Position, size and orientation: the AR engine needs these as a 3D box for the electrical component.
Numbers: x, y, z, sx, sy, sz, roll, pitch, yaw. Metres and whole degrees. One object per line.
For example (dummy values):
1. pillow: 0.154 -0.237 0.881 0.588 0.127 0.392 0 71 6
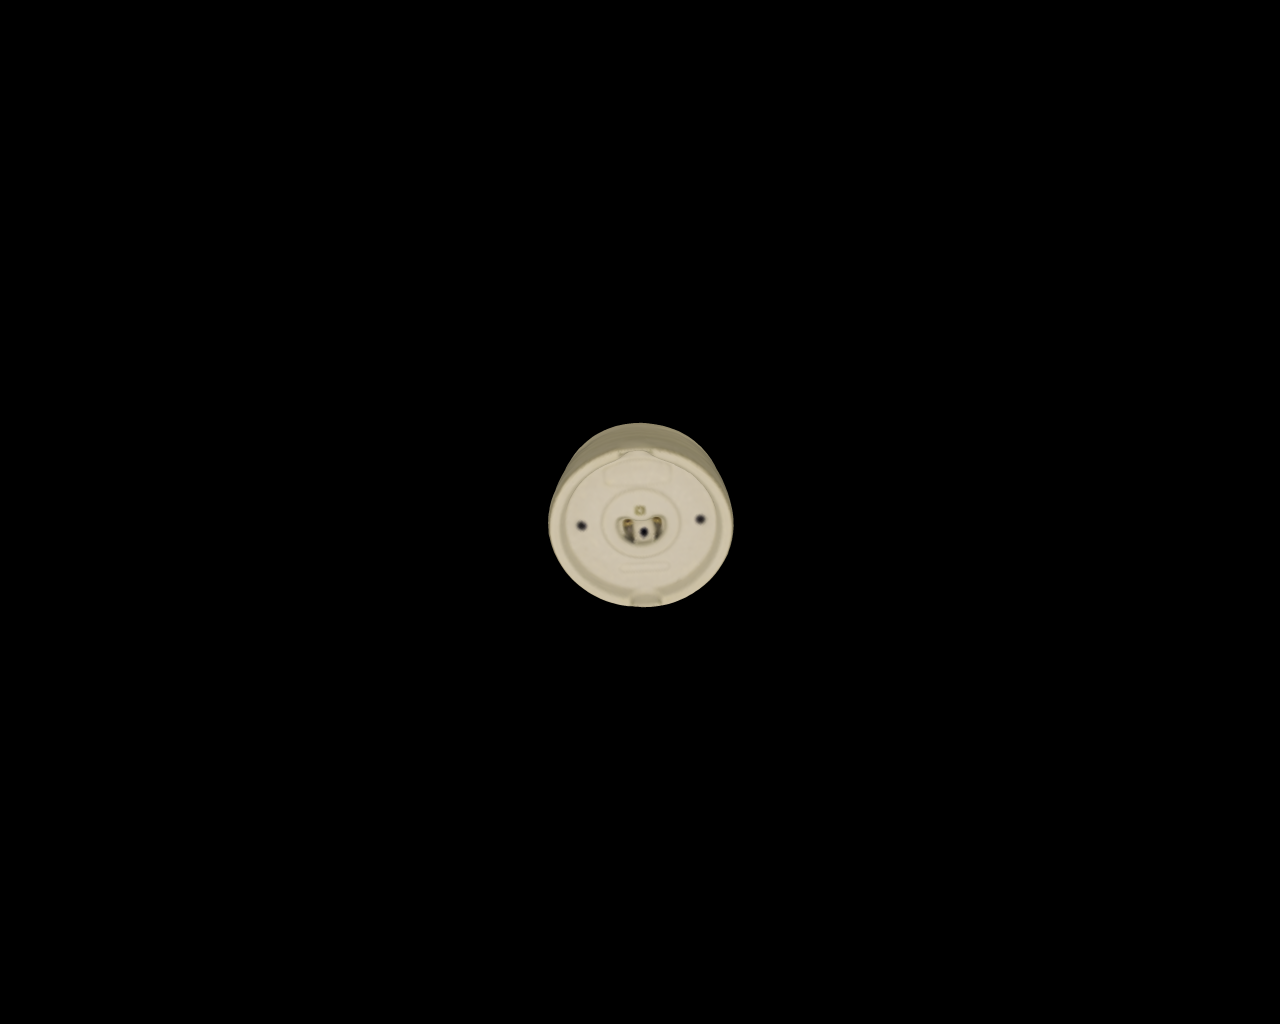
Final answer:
1. electrical component: 0.001 -0.003 0.650 0.108 0.108 0.060 0 27 0
